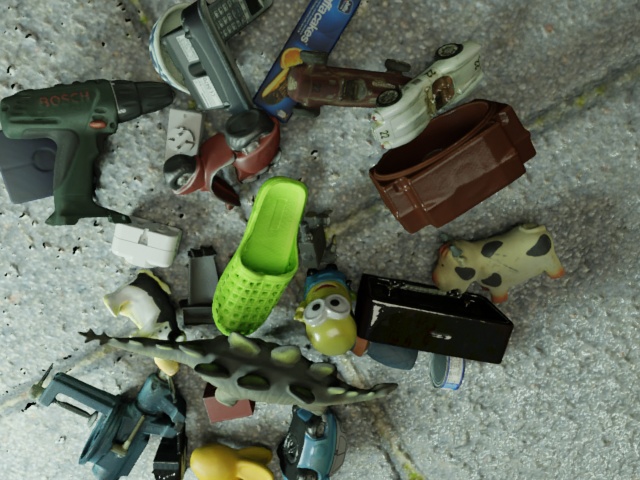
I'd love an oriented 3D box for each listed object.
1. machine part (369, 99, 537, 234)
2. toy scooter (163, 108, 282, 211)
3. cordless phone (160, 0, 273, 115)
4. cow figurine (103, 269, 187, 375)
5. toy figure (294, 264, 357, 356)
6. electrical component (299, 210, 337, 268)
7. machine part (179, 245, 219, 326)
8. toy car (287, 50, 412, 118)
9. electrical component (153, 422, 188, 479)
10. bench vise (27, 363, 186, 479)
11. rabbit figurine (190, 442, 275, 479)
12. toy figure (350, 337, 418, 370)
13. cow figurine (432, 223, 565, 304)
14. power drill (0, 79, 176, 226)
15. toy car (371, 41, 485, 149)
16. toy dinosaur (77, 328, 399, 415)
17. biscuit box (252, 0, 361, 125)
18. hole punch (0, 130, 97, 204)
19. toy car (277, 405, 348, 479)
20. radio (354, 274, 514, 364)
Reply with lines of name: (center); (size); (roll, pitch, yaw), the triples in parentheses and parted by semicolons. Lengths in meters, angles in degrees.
machine part: (0.174, -0.109, 0.751); (0.201, 0.201, 0.087); (-32, 107, 7)
toy scooter: (-0.126, -0.106, 0.792); (0.184, 0.075, 0.135); (-31, 143, 3)
cordless phone: (-0.111, -0.273, 0.741); (0.089, 0.184, 0.146); (4, 134, 37)
cow figurine: (-0.264, 0.133, 0.870); (0.098, 0.068, 0.167); (-40, 101, -19)
toy figure: (0.016, 0.100, 0.817); (0.082, 0.180, 0.089); (-36, 108, 9)
electrical component: (-0.002, -0.001, 0.840); (0.045, 0.078, 0.102); (-1, 123, 13)
machine part: (-0.191, 0.078, 0.876); (0.084, 0.039, 0.138); (5, 107, 1)
toy car: (0.050, -0.215, 0.762); (0.202, 0.053, 0.089); (-2, 116, -26)
electrical component: (-0.260, 0.377, 0.938); (0.048, 0.075, 0.119); (2, 110, -3)
bench vise: (-0.351, 0.278, 0.886); (0.240, 0.129, 0.223); (32, 102, -16)
rabbit figurine: (-0.156, 0.425, 0.933); (0.162, 0.122, 0.173); (-24, 104, 0)
toy figure: (0.086, 0.177, 0.905); (0.154, 0.058, 0.064); (19, 98, -2)
cow figurine: (0.273, 0.031, 0.856); (0.195, 0.085, 0.127); (-23, 111, 7)
power drill: (-0.312, -0.122, 0.756); (0.232, 0.086, 0.207); (-6, 101, -26)
toy car: (0.154, -0.207, 0.767); (0.202, 0.056, 0.073); (-40, 139, -10)
toy dinosaur: (-0.109, 0.191, 0.809); (0.472, 0.198, 0.105); (8, 68, -4)
biscuit box: (-0.021, -0.268, 0.773); (0.063, 0.059, 0.202); (31, 102, -10)
hole punch: (-0.407, -0.117, 0.789); (0.116, 0.092, 0.142); (-13, 102, -2)
toy car: (-0.005, 0.356, 0.936); (0.103, 0.109, 0.161); (14, 94, -29)
radio: (0.171, 0.120, 0.852); (0.230, 0.131, 0.073); (12, 105, -5)
